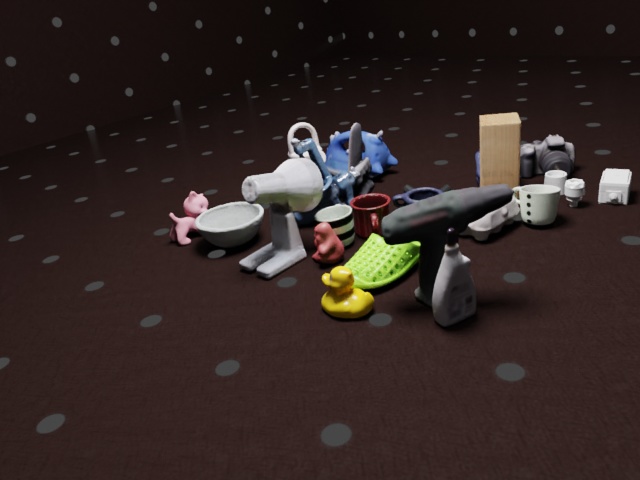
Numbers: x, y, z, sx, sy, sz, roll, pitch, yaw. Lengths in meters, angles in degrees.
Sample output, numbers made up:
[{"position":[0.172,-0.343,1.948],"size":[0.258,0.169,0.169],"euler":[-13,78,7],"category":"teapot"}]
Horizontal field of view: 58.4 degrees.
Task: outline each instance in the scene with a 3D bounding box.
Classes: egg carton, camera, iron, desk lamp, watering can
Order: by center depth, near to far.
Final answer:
[{"position":[-0.086,-0.057,1.248],"size":[0.117,0.214,0.204],"euler":[14,34,39],"category":"desk lamp"},{"position":[0.369,-0.056,1.276],"size":[0.151,0.069,0.107],"euler":[-27,31,-34],"category":"egg carton"},{"position":[0.595,-0.210,1.492],"size":[0.143,0.101,0.137],"euler":[-1,26,14],"category":"camera"},{"position":[-0.036,-0.237,1.628],"size":[0.172,0.194,0.101],"euler":[14,33,38],"category":"watering can"},{"position":[0.097,-0.264,1.706],"size":[0.257,0.142,0.119],"euler":[13,33,38],"category":"iron"}]

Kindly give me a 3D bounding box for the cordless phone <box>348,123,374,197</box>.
[{"position":[0.087,-0.214,1.555],"size":[0.094,0.185,0.148],"euler":[0,27,16],"category":"cordless phone"}]

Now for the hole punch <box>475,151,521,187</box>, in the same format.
[{"position":[0.461,-0.184,1.489],"size":[0.108,0.091,0.101],"euler":[-4,26,10],"category":"hole punch"}]

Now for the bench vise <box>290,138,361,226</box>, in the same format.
[{"position":[-0.003,-0.164,1.436],"size":[0.121,0.220,0.208],"euler":[15,34,40],"category":"bench vise"}]

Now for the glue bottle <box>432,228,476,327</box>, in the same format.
[{"position":[0.224,0.059,0.961],"size":[0.078,0.173,0.037],"euler":[-19,28,-21],"category":"glue bottle"}]

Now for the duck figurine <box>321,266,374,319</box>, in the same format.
[{"position":[0.047,0.091,1.049],"size":[0.104,0.086,0.078],"euler":[9,31,32],"category":"duck figurine"}]

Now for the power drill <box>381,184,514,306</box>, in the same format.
[{"position":[0.228,0.009,1.022],"size":[0.229,0.209,0.075],"euler":[-7,26,3],"category":"power drill"}]

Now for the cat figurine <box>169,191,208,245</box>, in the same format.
[{"position":[-0.327,-0.065,1.448],"size":[0.067,0.118,0.128],"euler":[14,33,38],"category":"cat figurine"}]

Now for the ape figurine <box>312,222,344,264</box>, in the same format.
[{"position":[0.011,0.004,1.231],"size":[0.076,0.092,0.078],"euler":[-1,26,14],"category":"ape figurine"}]

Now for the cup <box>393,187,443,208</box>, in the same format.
[{"position":[0.225,-0.062,1.301],"size":[0.117,0.095,0.092],"euler":[1,27,19],"category":"cup"}]

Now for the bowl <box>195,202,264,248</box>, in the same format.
[{"position":[-0.213,-0.028,1.387],"size":[0.167,0.075,0.167],"euler":[-7,26,3],"category":"bowl"}]
